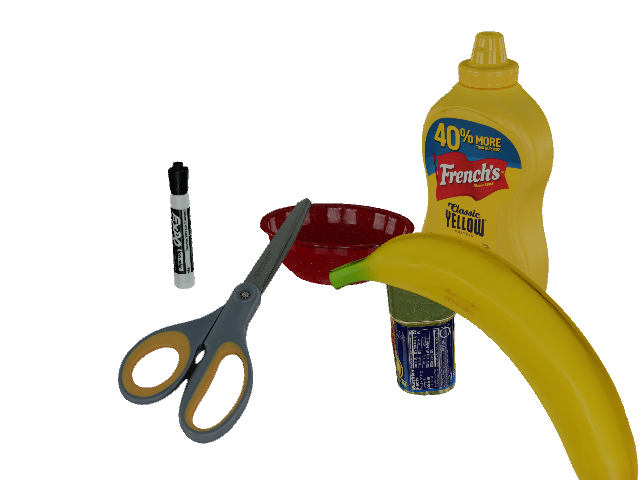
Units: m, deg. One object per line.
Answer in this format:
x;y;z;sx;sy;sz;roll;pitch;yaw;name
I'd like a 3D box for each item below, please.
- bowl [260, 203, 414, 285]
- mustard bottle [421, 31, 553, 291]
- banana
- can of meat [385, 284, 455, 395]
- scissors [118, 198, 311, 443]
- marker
0.017;0.007;1.119;0.162;0.055;0.162;1;17;-1;bowl
0.117;-0.051;0.756;0.096;0.192;0.058;18;30;39;mustard bottle
0.099;0.055;0.552;0.198;0.070;0.037;41;23;13;banana
0.089;0.074;0.941;0.057;0.084;0.102;-5;32;2;can of meat
-0.071;0.043;0.715;0.096;0.201;0.016;6;-39;9;scissors
-0.129;-0.014;0.985;0.020;0.121;0.020;0;22;0;marker
